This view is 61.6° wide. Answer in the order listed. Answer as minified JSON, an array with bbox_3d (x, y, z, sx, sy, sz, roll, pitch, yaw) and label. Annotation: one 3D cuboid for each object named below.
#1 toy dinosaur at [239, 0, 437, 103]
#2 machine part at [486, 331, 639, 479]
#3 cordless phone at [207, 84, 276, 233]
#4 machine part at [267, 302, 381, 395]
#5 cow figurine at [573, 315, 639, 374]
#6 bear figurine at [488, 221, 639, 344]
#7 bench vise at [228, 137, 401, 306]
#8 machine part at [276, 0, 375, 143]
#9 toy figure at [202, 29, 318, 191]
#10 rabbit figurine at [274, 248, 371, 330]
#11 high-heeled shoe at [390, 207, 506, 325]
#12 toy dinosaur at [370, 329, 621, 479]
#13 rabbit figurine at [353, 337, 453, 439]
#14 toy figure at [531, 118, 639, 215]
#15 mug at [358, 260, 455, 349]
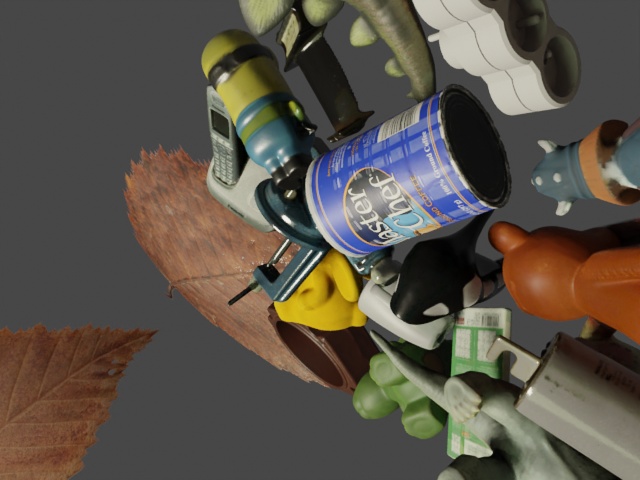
[{"bbox_3d":[-0.032,-0.239,0.359,0.471,0.105,0.199,42,151,-24],"label":"toy dinosaur"},{"bbox_3d":[0.243,0.145,0.408,0.243,0.079,0.079,33,152,22],"label":"machine part"},{"bbox_3d":[-0.089,-0.112,0.711,0.147,0.089,0.184,36,149,24],"label":"cordless phone"},{"bbox_3d":[0.005,0.185,1.002,0.201,0.087,0.201,8,134,55],"label":"machine part"},{"bbox_3d":[0.306,0.163,0.489,0.195,0.085,0.127,33,146,23],"label":"cow figurine"},{"bbox_3d":[0.232,0.026,0.396,0.120,0.132,0.196,59,171,-23],"label":"bear figurine"},{"bbox_3d":[-0.007,-0.001,0.643,0.224,0.129,0.240,48,121,14],"label":"bench vise"},{"bbox_3d":[-0.001,-0.161,0.521,0.139,0.039,0.084,60,157,5],"label":"machine part"},{"bbox_3d":[-0.061,-0.142,0.572,0.180,0.082,0.089,64,-178,15],"label":"toy figure"},{"bbox_3d":[0.010,0.040,0.749,0.163,0.122,0.173,20,126,43],"label":"rabbit figurine"},{"bbox_3d":[0.119,0.059,0.536,0.086,0.145,0.248,34,160,22],"label":"high-heeled shoe"},{"bbox_3d":[0.216,0.221,0.479,0.192,0.131,0.405,14,-147,-43],"label":"toy dinosaur"},{"bbox_3d":[0.111,0.191,0.759,0.121,0.159,0.170,49,137,-1],"label":"rabbit figurine"},{"bbox_3d":[0.209,-0.051,0.349,0.058,0.064,0.154,14,172,-24],"label":"toy figure"},{"bbox_3d":[0.110,0.083,0.665,0.107,0.081,0.109,36,179,24],"label":"mug"}]
